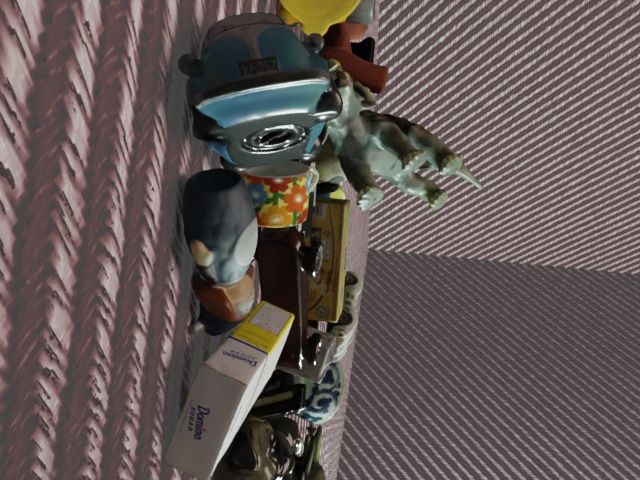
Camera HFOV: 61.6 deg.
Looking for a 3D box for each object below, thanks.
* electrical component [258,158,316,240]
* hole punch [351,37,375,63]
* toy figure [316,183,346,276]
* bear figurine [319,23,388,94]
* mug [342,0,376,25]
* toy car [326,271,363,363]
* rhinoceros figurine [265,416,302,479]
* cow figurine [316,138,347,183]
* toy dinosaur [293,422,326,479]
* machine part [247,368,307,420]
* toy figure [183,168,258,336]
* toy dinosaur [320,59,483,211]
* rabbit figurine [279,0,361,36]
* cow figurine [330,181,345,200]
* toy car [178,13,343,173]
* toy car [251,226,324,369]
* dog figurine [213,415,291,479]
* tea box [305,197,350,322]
[{"bbox_3d":[-0.040,-0.056,0.652,0.134,0.058,0.114,-50,146,-77],"label":"electrical component"},{"bbox_3d":[0.031,-0.306,0.963,0.116,0.092,0.142,180,-86,-68],"label":"hole punch"},{"bbox_3d":[-0.003,-0.003,0.884,0.082,0.089,0.180,-54,141,-81],"label":"toy figure"},{"bbox_3d":[0.039,-0.306,0.839,0.120,0.132,0.196,-42,-151,57],"label":"bear figurine"},{"bbox_3d":[0.024,-0.347,0.744,0.110,0.107,0.080,-82,173,-51],"label":"mug"},{"bbox_3d":[0.037,0.123,0.900,0.202,0.056,0.073,-75,-178,-61],"label":"toy car"},{"bbox_3d":[-0.064,0.297,0.653,0.190,0.073,0.111,-75,166,-51],"label":"rhinoceros figurine"},{"bbox_3d":[0.039,-0.154,0.907,0.195,0.127,0.085,-64,161,-63],"label":"cow figurine"},{"bbox_3d":[-0.034,0.394,0.845,0.471,0.105,0.198,80,13,-82],"label":"toy dinosaur"},{"bbox_3d":[-0.056,0.198,0.684,0.139,0.084,0.039,-176,-114,-86],"label":"machine part"},{"bbox_3d":[-0.079,0.020,0.431,0.064,0.058,0.154,-26,133,-35],"label":"toy figure"},{"bbox_3d":[0.096,-0.140,0.791,0.131,0.192,0.404,-47,153,23],"label":"toy dinosaur"},{"bbox_3d":[0.001,-0.316,0.597,0.162,0.122,0.173,89,-9,-53],"label":"rabbit figurine"},{"bbox_3d":[0.013,-0.059,1.020,0.098,0.068,0.167,-85,176,-48],"label":"cow figurine"},{"bbox_3d":[-0.046,-0.119,0.421,0.161,0.109,0.103,101,-22,-83],"label":"toy car"},{"bbox_3d":[-0.040,0.068,0.613,0.053,0.089,0.201,-71,163,-52],"label":"toy car"},{"bbox_3d":[-0.083,0.273,0.489,0.172,0.121,0.190,42,39,-84],"label":"dog figurine"},{"bbox_3d":[-0.012,0.024,0.766,0.068,0.098,0.169,-47,143,-77],"label":"tea box"}]
